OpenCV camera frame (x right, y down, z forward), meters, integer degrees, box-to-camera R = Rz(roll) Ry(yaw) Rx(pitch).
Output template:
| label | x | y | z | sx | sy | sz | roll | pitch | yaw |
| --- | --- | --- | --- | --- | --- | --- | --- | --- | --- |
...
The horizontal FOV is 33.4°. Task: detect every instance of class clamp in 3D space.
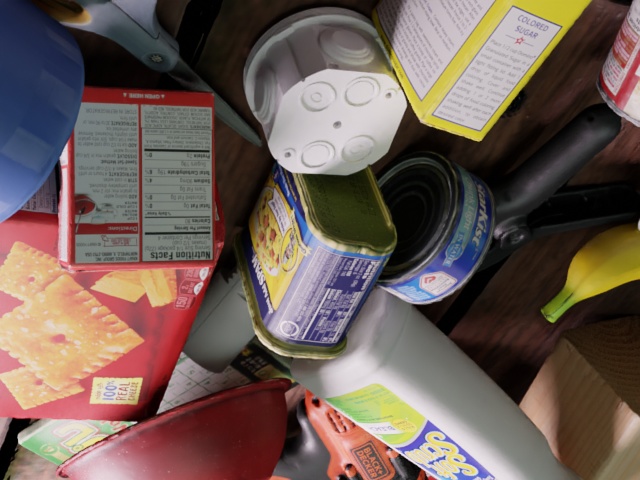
| label | x | y | z | sx | sy | sz | roll | pitch | yaw |
| --- | --- | --- | --- | --- | --- | --- | --- | --- | --- |
| clamp | 0.119 | -0.023 | 0.660 | 0.171 | 0.039 | 0.120 | -23 | 142 | 2 |

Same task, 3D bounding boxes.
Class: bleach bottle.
| label | x | y | z | sx | sy | sz | roll | pitch | yaw |
| --- | --- | --- | --- | --- | --- | --- | --- | --- | --- |
| bleach bottle | 0.103 | 0.132 | 0.720 | 0.250 | 0.068 | 0.103 | 39 | 147 | -18 |

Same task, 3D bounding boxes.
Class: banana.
| label | x | y | z | sx | sy | sz | roll | pitch | yaw |
| --- | --- | --- | --- | --- | --- | --- | --- | --- | --- |
| banana | 0.226 | 0.018 | 0.729 | 0.197 | 0.037 | 0.070 | 0 | 136 | -40 |

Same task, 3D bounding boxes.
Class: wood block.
| label | x | y | z | sx | sy | sz | roll | pitch | yaw |
| --- | --- | --- | --- | --- | --- | --- | --- | --- | --- |
| wood block | 0.201 | 0.167 | 0.830 | 0.090 | 0.091 | 0.206 | -7 | 134 | -34 |

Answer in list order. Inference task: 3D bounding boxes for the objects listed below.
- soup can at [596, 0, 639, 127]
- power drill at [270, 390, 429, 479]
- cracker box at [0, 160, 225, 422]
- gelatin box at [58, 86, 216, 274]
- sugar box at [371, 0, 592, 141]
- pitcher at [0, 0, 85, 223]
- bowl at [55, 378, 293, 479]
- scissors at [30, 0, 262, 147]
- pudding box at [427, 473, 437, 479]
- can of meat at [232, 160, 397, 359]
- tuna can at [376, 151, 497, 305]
| label | x | y | z | sx | sy | sz | roll | pitch | yaw |
| --- | --- | --- | --- | --- | --- | --- | --- | --- | --- |
| soup can | 0.199 | -0.115 | 0.570 | 0.068 | 0.068 | 0.102 | -1 | 135 | -18 |
| power drill | -0.013 | 0.197 | 0.801 | 0.188 | 0.057 | 0.184 | -26 | 112 | 8 |
| cracker box | -0.176 | 0.026 | 0.586 | 0.213 | 0.072 | 0.164 | 6 | 133 | -24 |
| gelatin box | -0.090 | -0.029 | 0.523 | 0.073 | 0.030 | 0.089 | -1 | 93 | -24 |
| sugar box | 0.095 | -0.141 | 0.487 | 0.048 | 0.093 | 0.176 | 15 | 129 | -33 |
| pitcher | -0.222 | -0.093 | 0.414 | 0.145 | 0.149 | 0.242 | -48 | 135 | 10 |
| bowl | -0.083 | 0.144 | 0.685 | 0.162 | 0.055 | 0.162 | -21 | 166 | -6 |
| scissors | -0.071 | -0.101 | 0.509 | 0.096 | 0.016 | 0.201 | -20 | 145 | 41 |
| pudding box | 0.059 | 0.191 | 0.869 | 0.113 | 0.039 | 0.090 | -29 | 138 | 12 |
| can of meat | -0.004 | 0.001 | 0.599 | 0.057 | 0.102 | 0.084 | 7 | 130 | -24 |
| tuna can | 0.058 | -0.008 | 0.622 | 0.033 | 0.086 | 0.086 | 28 | 121 | -37 |
